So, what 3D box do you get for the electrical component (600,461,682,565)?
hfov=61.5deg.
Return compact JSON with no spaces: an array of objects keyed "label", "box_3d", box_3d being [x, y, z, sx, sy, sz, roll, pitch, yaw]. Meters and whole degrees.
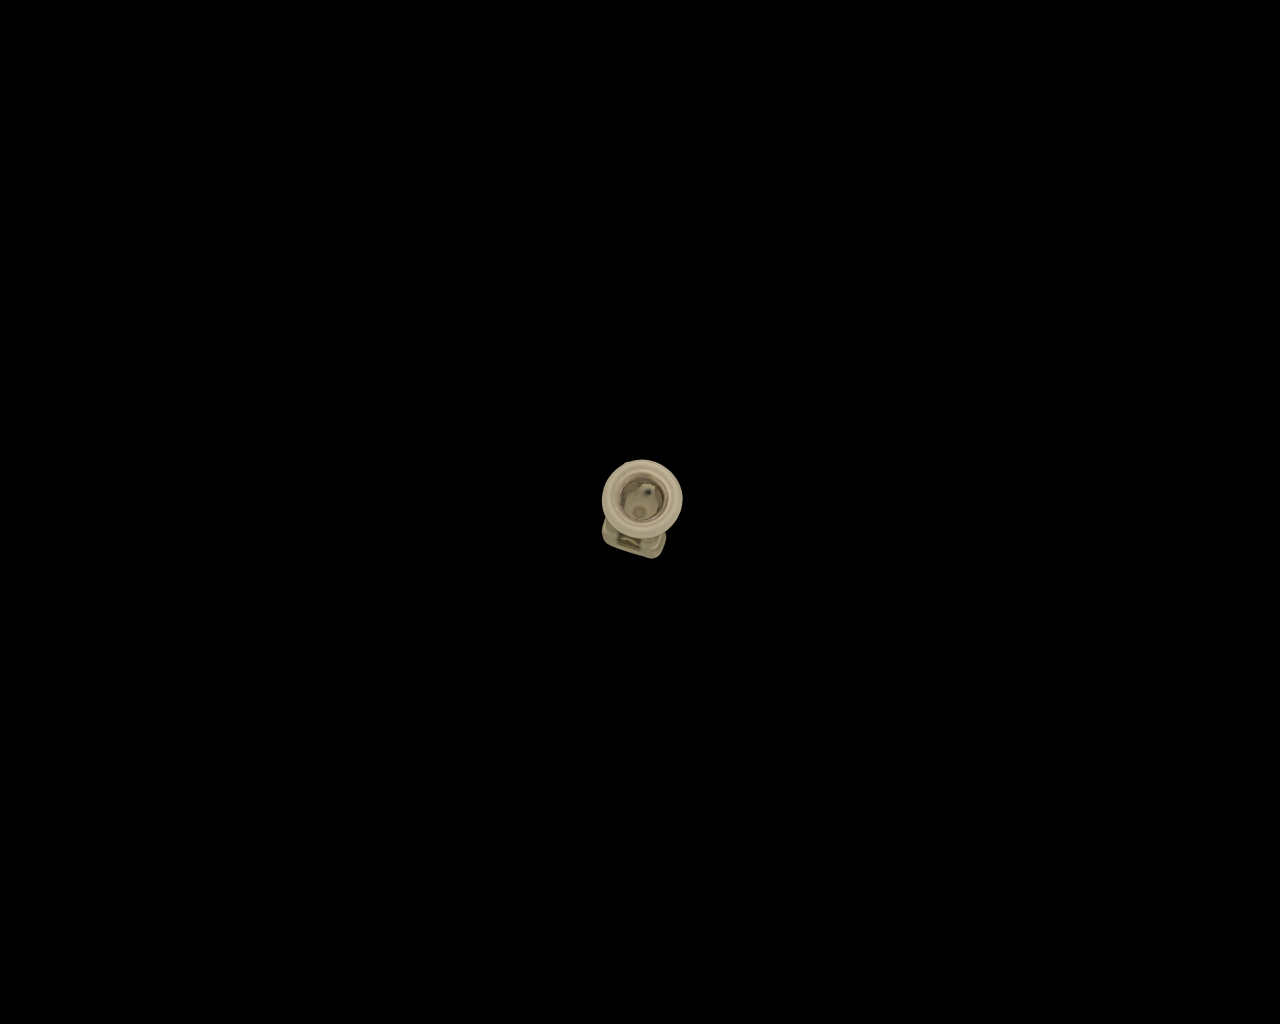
[{"label":"electrical component","box_3d":[0.001,-0.003,0.650,0.048,0.066,0.055,17,-15,5]}]
